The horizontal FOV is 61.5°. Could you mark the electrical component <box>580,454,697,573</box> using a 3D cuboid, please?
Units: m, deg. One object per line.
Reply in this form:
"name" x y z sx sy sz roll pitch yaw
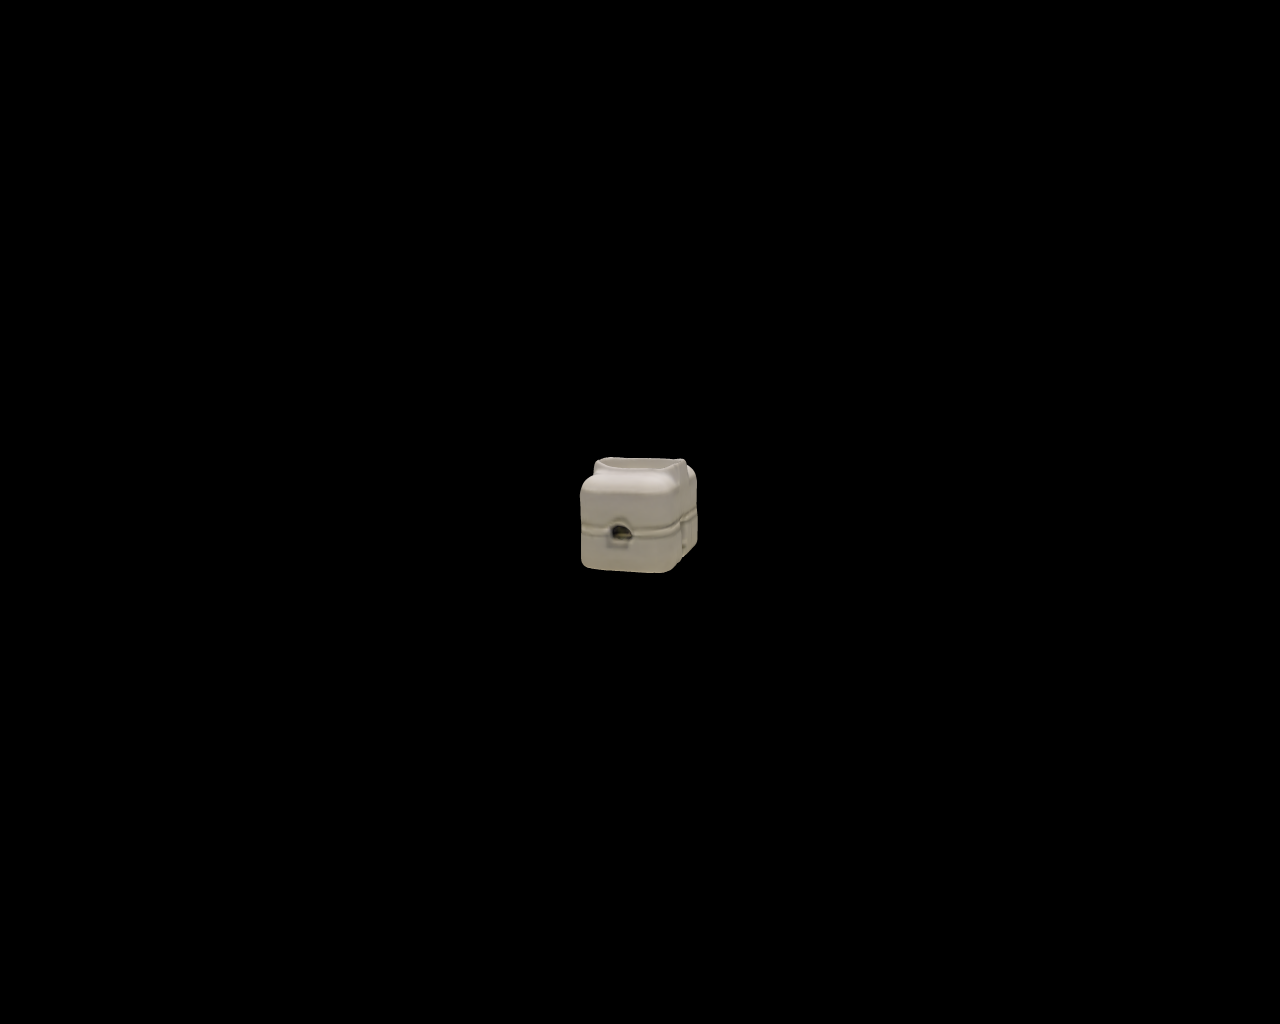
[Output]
"electrical component" 0.001 -0.003 0.650 0.054 0.059 0.095 3 10 15
